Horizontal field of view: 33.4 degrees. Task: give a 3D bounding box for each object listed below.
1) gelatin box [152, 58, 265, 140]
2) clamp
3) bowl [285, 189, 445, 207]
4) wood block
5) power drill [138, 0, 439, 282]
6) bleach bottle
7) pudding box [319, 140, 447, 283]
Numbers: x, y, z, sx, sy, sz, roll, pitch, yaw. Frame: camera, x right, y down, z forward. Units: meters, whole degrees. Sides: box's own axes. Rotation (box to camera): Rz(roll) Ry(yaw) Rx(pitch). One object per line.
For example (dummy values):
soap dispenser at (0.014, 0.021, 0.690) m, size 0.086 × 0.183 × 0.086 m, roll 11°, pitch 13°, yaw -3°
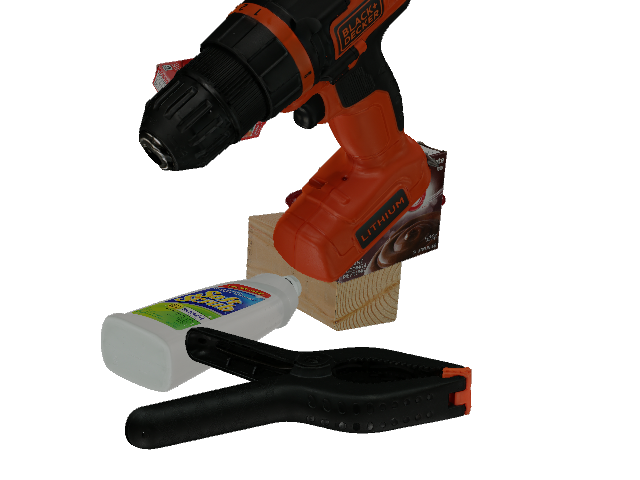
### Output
gelatin box at (-0.103, -0.130, 0.988) m, size 0.073 × 0.089 × 0.030 m, roll -16°, pitch -27°, yaw -33°
clamp at (-0.010, 0.090, 0.693) m, size 0.210 × 0.036 × 0.164 m, roll -1°, pitch 15°, yaw 0°
bowl at (0.046, -0.018, 1.077) m, size 0.162 × 0.055 × 0.162 m, roll -1°, pitch 14°, yaw 0°
wood block at (0.000, 0.032, 1.301) m, size 0.090 × 0.090 × 0.206 m, roll -7°, pitch 18°, yaw -33°
power drill at (-0.004, -0.059, 0.567) m, size 0.057 × 0.184 × 0.187 m, roll 36°, pitch -22°, yaw 29°
bleach bottle at (-0.112, 0.083, 1.156) m, size 0.103 × 0.068 × 0.250 m, roll 18°, pitch 25°, yaw 31°
pudding box at (0.049, -0.025, 0.866) m, size 0.113 × 0.090 × 0.039 m, roll -20°, pitch 35°, yaw -37°
